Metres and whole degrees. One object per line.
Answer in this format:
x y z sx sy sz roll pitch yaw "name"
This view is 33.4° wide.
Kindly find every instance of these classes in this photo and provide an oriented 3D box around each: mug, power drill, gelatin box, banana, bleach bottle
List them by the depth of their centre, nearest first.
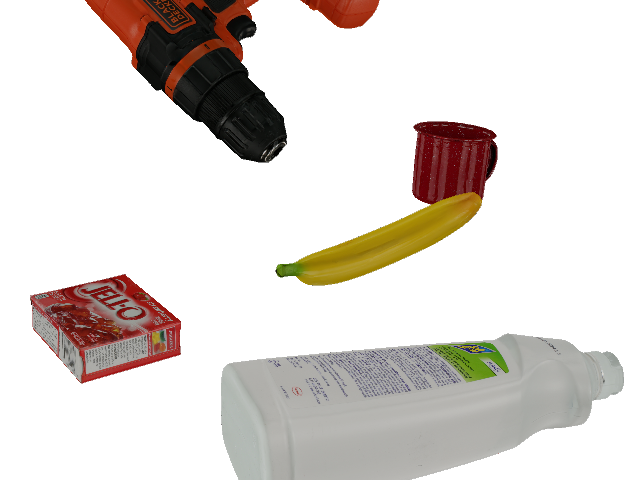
0.072 0.100 0.642 0.250 0.068 0.103 -6 22 -18 "bleach bottle"
-0.147 0.057 0.725 0.073 0.030 0.089 -13 28 -32 "gelatin box"
-0.044 -0.154 0.747 0.187 0.184 0.057 -35 -13 -35 "power drill"
0.059 0.005 0.991 0.198 0.037 0.069 -22 -5 9 "banana"
0.157 -0.087 1.217 0.117 0.081 0.093 -10 23 -39 "mug"
